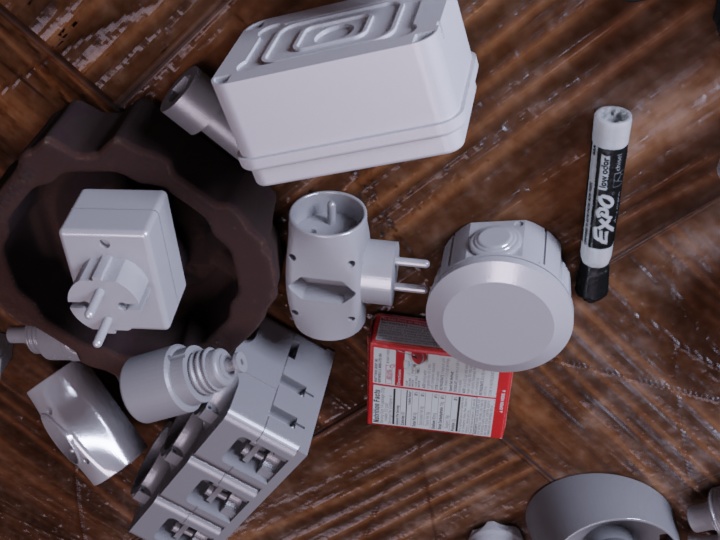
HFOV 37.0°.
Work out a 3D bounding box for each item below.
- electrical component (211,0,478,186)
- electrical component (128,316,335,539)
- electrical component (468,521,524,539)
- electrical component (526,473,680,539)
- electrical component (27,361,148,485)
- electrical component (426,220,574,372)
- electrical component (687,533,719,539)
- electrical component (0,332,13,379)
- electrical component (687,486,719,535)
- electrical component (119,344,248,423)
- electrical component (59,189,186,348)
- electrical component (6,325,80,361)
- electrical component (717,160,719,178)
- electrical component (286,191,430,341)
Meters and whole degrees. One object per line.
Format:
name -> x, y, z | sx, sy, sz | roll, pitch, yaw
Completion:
electrical component -> -0.004, -0.089, 0.518 | 0.113, 0.078, 0.057 | -8, 123, 19
electrical component -> -0.087, 0.109, 0.691 | 0.062, 0.089, 0.150 | 31, 128, -13
electrical component -> 0.094, 0.211, 0.752 | 0.043, 0.062, 0.043 | 6, 130, 7
electrical component -> 0.166, 0.184, 0.728 | 0.099, 0.064, 0.099 | -1, 121, -1
electrical component -> -0.190, 0.104, 0.734 | 0.077, 0.044, 0.079 | 55, 152, -4
electrical component -> 0.079, 0.014, 0.602 | 0.080, 0.051, 0.080 | 6, 130, 8
electrical component -> 0.248, 0.187, 0.711 | 0.062, 0.048, 0.048 | 4, 130, 18
electrical component -> -0.280, 0.060, 0.714 | 0.078, 0.057, 0.058 | 18, 130, -3
electrical component -> 0.241, 0.153, 0.685 | 0.062, 0.048, 0.048 | -24, 120, 36
electrical component -> -0.101, 0.062, 0.617 | 0.078, 0.040, 0.040 | -17, 123, 22
electrical component -> -0.126, 0.006, 0.552 | 0.047, 0.076, 0.065 | 2, 129, 8
electrical component -> -0.200, 0.041, 0.697 | 0.061, 0.035, 0.035 | -1, 128, 17
electrical component -> 0.204, -0.063, 0.517 | 0.048, 0.048, 0.062 | 13, 123, 2
electrical component -> 0.000, 0.000, 0.612 | 0.079, 0.043, 0.077 | 6, 130, 7
